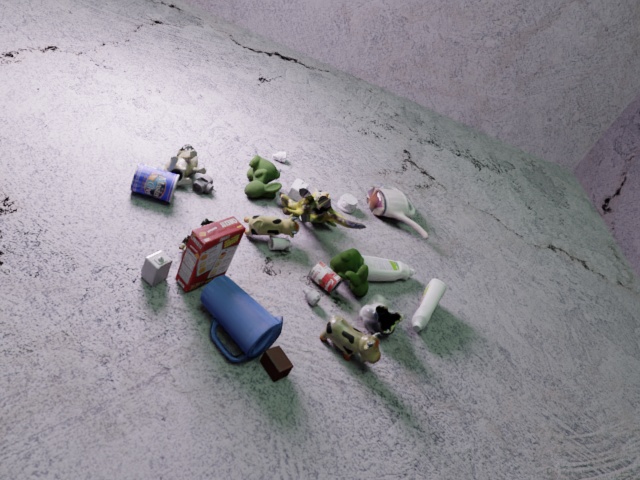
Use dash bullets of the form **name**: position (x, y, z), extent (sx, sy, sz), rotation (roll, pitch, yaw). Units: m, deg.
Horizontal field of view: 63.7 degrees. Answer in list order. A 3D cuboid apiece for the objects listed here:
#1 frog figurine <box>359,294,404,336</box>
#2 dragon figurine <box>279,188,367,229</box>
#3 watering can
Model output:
- **frog figurine**: position (0.196, 0.253, 1.756), extent (0.137, 0.122, 0.160), rotation (2, 7, -19)
- **dragon figurine**: position (0.006, -0.099, 1.969), extent (0.412, 0.122, 0.241), rotation (24, 0, 18)
- **watering can**: position (0.338, -0.136, 2.293), extent (0.224, 0.102, 0.355), rotation (4, 42, -28)
